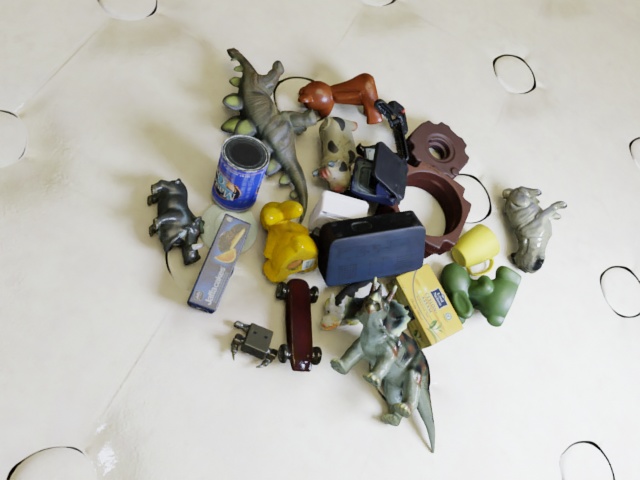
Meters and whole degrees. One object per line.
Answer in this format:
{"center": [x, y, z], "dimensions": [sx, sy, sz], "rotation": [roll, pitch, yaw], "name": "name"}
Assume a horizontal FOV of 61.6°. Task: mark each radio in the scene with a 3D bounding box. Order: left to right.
{"center": [0.113, 0.016, 1.170], "dimensions": [0.230, 0.130, 0.073], "rotation": [-10, 38, -13], "name": "radio"}

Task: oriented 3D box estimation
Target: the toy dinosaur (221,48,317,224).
{"center": [-0.115, -0.259, 1.264], "dimensions": [0.198, 0.105, 0.471], "rotation": [-28, 81, -18], "name": "toy dinosaur"}

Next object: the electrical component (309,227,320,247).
{"center": [-0.002, -0.004, 1.211], "dimensions": [0.094, 0.063, 0.021], "rotation": [31, 63, -3], "name": "electrical component"}

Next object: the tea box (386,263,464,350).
{"center": [0.236, 0.151, 1.221], "dimensions": [0.098, 0.068, 0.169], "rotation": [-23, 76, -23], "name": "tea box"}

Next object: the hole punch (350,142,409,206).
{"center": [0.135, -0.142, 1.224], "dimensions": [0.115, 0.092, 0.142], "rotation": [35, 48, -29], "name": "hole punch"}

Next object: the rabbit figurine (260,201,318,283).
{"center": [-0.086, -0.017, 1.158], "dimensions": [0.122, 0.162, 0.173], "rotation": [-19, 58, -11], "name": "rabbit figurine"}

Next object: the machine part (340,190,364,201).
{"center": [0.096, -0.114, 1.280], "dimensions": [0.139, 0.084, 0.039], "rotation": [-28, 108, -32], "name": "machine part"}

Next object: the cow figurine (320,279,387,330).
{"center": [0.066, 0.134, 1.174], "dimensions": [0.167, 0.068, 0.098], "rotation": [-15, 69, -26], "name": "cow figurine"}

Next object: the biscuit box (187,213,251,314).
{"center": [-0.209, 0.050, 1.114], "dimensions": [0.063, 0.059, 0.202], "rotation": [23, 72, -9], "name": "biscuit box"}

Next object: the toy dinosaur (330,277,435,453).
{"center": [0.157, 0.249, 1.104], "dimensions": [0.404, 0.131, 0.192], "rotation": [53, 57, -28], "name": "toy dinosaur"}

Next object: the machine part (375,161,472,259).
{"center": [0.249, -0.072, 1.306], "dimensions": [0.201, 0.087, 0.201], "rotation": [30, 63, -2], "name": "machine part"}

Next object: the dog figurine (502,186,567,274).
{"center": [0.515, -0.027, 1.373], "dimensions": [0.173, 0.121, 0.190], "rotation": [27, 78, 31], "name": "dog figurine"}

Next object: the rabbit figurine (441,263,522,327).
{"center": [0.358, 0.126, 1.263], "dimensions": [0.170, 0.121, 0.159], "rotation": [25, 69, 14], "name": "rabbit figurine"}

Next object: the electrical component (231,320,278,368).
{"center": [-0.135, 0.214, 1.095], "dimensions": [0.102, 0.045, 0.078], "rotation": [21, 36, -12], "name": "electrical component"}

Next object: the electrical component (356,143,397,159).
{"center": [0.149, -0.202, 1.347], "dimensions": [0.119, 0.047, 0.075], "rotation": [-3, 71, -19], "name": "electrical component"}

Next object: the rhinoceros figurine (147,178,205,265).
{"center": [-0.302, -0.038, 1.132], "dimensions": [0.112, 0.073, 0.190], "rotation": [-7, 69, -31], "name": "rhinoceros figurine"}

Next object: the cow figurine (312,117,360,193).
{"center": [0.039, -0.204, 1.276], "dimensions": [0.127, 0.085, 0.195], "rotation": [12, 64, -42], "name": "cow figurine"}

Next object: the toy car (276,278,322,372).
{"center": [-0.046, 0.177, 1.130], "dimensions": [0.089, 0.053, 0.202], "rotation": [9, 62, -25], "name": "toy car"}

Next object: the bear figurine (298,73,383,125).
{"center": [0.049, -0.345, 1.350], "dimensions": [0.196, 0.120, 0.131], "rotation": [-15, 117, 4], "name": "bear figurine"}

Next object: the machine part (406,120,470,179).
{"center": [0.303, -0.228, 1.402], "dimensions": [0.179, 0.056, 0.179], "rotation": [7, 65, -15], "name": "machine part"}
